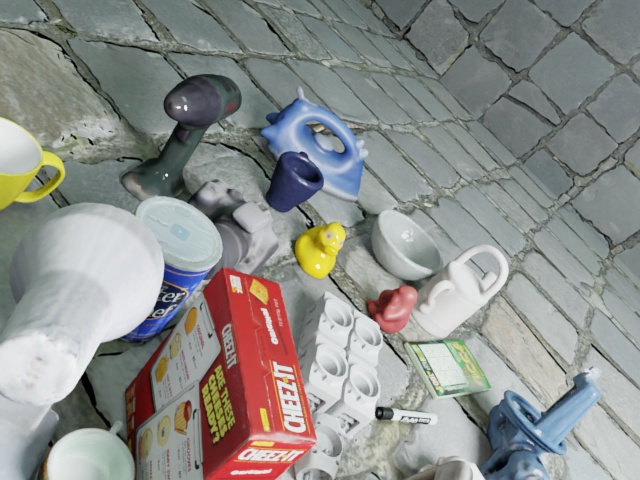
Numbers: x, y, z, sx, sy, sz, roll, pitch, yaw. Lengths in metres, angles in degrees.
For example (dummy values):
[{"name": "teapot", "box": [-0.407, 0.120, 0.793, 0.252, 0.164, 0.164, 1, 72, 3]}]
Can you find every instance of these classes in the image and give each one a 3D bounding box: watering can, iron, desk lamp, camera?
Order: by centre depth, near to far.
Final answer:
[{"name": "desk lamp", "box": [-0.223, 0.095, 0.457, 0.118, 0.213, 0.203, 31, 32, -18]}, {"name": "camera", "box": [-0.140, -0.012, 0.805, 0.143, 0.100, 0.137, 44, 30, 4]}, {"name": "watering can", "box": [0.267, 0.084, 1.061, 0.101, 0.193, 0.173, 47, 30, 9]}, {"name": "iron", "box": [0.012, -0.195, 1.175, 0.259, 0.141, 0.118, 32, 31, -17]}]

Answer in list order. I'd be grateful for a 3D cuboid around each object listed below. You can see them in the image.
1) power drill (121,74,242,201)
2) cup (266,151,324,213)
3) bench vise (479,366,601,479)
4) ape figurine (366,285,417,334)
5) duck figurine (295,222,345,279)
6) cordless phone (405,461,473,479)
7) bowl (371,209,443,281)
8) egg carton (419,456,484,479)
[{"name": "power drill", "box": [-0.193, -0.147, 0.808, 0.076, 0.208, 0.230, 38, 30, -7]}, {"name": "cup", "box": [-0.053, -0.104, 1.029, 0.092, 0.094, 0.117, 30, 32, -20]}, {"name": "bench vise", "box": [0.343, 0.294, 0.855, 0.122, 0.219, 0.207, 30, 32, -19]}, {"name": "ape figurine", "box": [0.128, 0.110, 0.968, 0.076, 0.092, 0.078, 45, 30, 6]}, {"name": "duck figurine", "box": [0.009, 0.003, 0.973, 0.078, 0.086, 0.104, 29, 32, -21]}, {"name": "cordless phone", "box": [0.071, 0.296, 0.570, 0.094, 0.184, 0.148, 41, 30, -2]}, {"name": "bowl", "box": [0.159, 0.023, 1.134, 0.168, 0.074, 0.167, 30, 32, -21]}, {"name": "egg carton", "box": [0.184, 0.357, 0.738, 0.108, 0.069, 0.150, 1, 49, -49]}]
